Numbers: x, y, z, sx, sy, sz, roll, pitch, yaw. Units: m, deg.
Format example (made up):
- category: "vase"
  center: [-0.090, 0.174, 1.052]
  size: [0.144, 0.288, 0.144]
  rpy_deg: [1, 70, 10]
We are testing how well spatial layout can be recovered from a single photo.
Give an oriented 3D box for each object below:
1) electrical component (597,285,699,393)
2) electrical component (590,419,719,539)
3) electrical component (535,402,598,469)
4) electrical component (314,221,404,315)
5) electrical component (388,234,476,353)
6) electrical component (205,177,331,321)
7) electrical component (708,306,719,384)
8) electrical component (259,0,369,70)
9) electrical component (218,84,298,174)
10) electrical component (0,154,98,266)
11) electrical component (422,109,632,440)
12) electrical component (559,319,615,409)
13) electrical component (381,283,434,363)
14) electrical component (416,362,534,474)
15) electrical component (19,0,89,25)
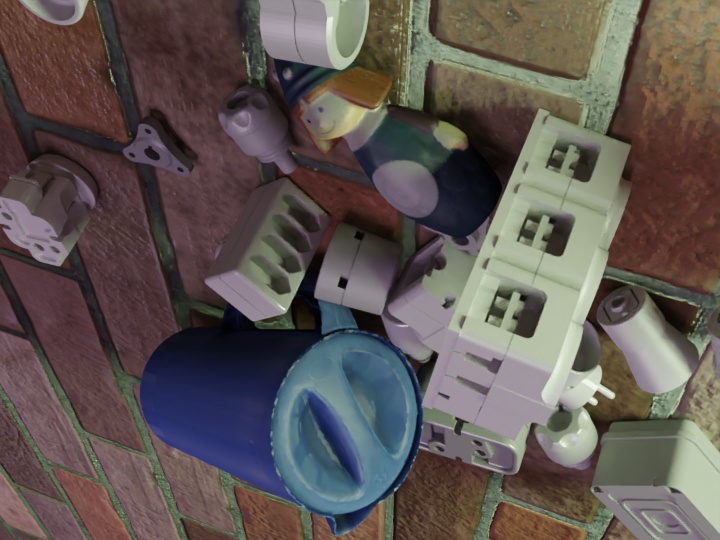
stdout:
- category: "electrical component"
  center: [0.179, 0.041, 0.680]
  size: [0.044, 0.044, 0.065]
  rpy_deg: [-13, 128, 45]
- category: "electrical component"
  center: [0.236, 0.165, 0.811]
  size: [0.078, 0.057, 0.113]
  rpy_deg: [-11, 135, 44]
- category: "electrical component"
  center: [0.161, 0.130, 0.824]
  size: [0.043, 0.043, 0.062]
  rpy_deg: [1, 143, 33]
- category: "electrical component"
  center: [0.000, 0.000, 0.728]
  size: [0.047, 0.055, 0.055]
  rpy_deg: [18, 149, 3]
- category: "electrical component"
  center: [0.071, 0.025, 0.719]
  size: [0.089, 0.050, 0.056]
  rpy_deg: [32, 147, -13]
- category: "electrical component"
  center: [-0.073, -0.010, 0.733]
  size: [0.047, 0.083, 0.076]
  rpy_deg: [42, 145, -27]
- category: "electrical component"
  center: [0.233, 0.046, 0.652]
  size: [0.040, 0.040, 0.046]
  rpy_deg: [2, 136, 33]
- category: "electrical component"
  center: [-0.044, -0.159, 0.518]
  size: [0.074, 0.052, 0.138]
  rpy_deg: [13, 147, 19]
- category: "electrical component"
  center: [-0.058, -0.083, 0.661]
  size: [0.035, 0.035, 0.061]
  rpy_deg: [-1, 143, 36]
- category: "electrical component"
  center: [-0.235, -0.050, 0.811]
  size: [0.058, 0.057, 0.078]
  rpy_deg: [13, 147, 19]
- category: "electrical component"
  center: [0.093, 0.004, 0.575]
  size: [0.062, 0.150, 0.089]
  rpy_deg: [22, 149, 7]
- category: "electrical component"
  center: [0.140, 0.071, 0.747]
  size: [0.079, 0.043, 0.077]
  rpy_deg: [33, 148, -14]
- category: "electrical component"
  center: [0.039, 0.041, 0.776]
  size: [0.040, 0.040, 0.078]
  rpy_deg: [10, 146, 22]
- category: "electrical component"
  center: [0.085, 0.110, 0.831]
  size: [0.095, 0.059, 0.053]
  rpy_deg: [15, 148, 16]
- category: "electrical component"
  center: [-0.157, -0.167, 0.581]
  size: [0.045, 0.055, 0.045]
  rpy_deg: [18, 148, 11]
